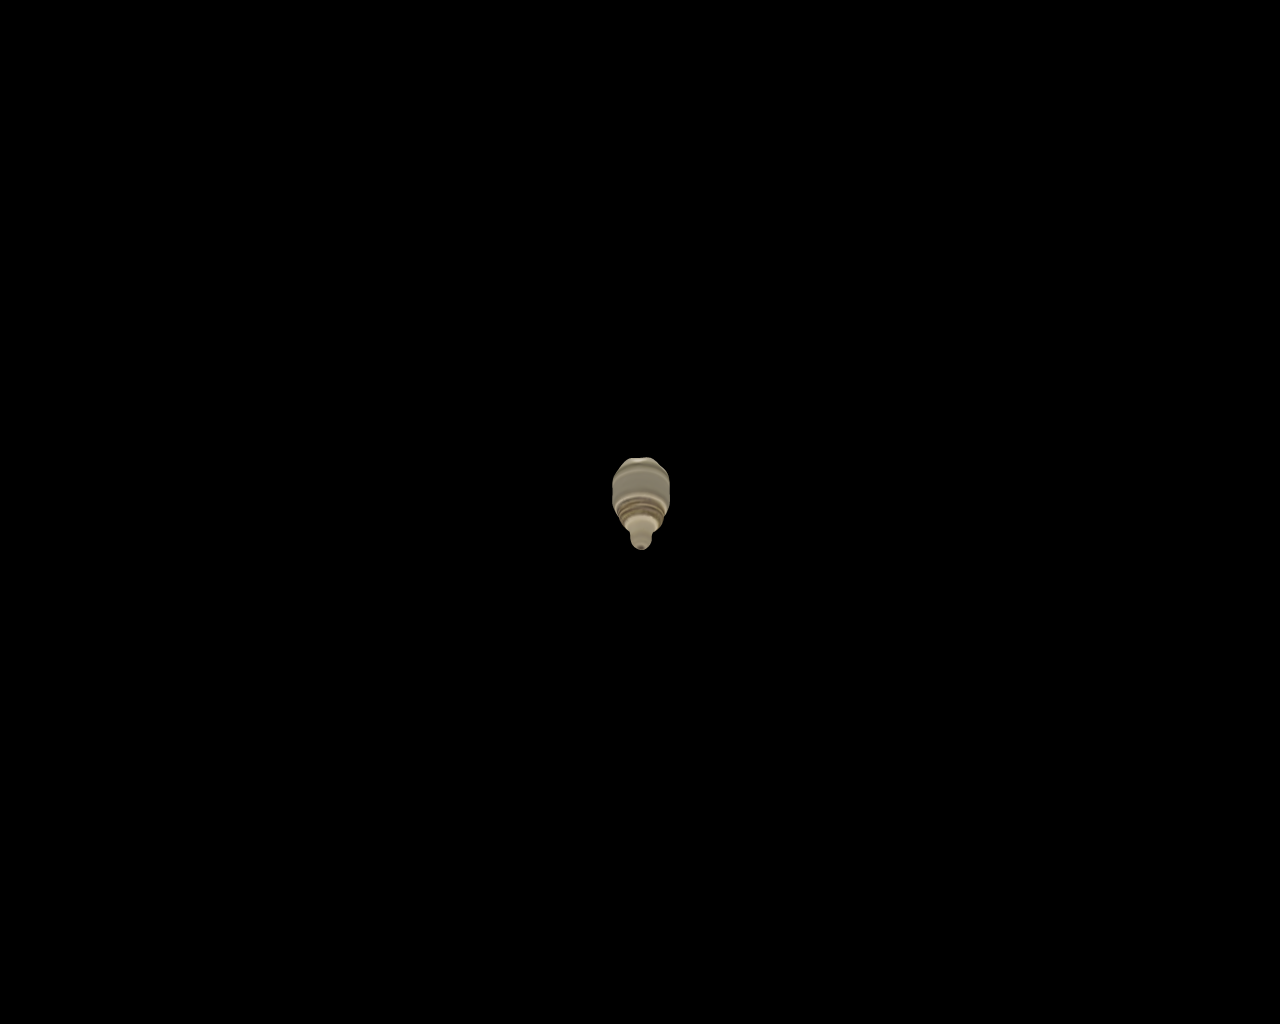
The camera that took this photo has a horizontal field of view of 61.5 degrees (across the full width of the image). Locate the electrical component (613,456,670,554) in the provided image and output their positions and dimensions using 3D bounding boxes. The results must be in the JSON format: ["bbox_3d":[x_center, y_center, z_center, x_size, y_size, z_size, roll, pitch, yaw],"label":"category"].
[{"bbox_3d":[0.001,-0.003,0.650,0.035,0.061,0.035,0,-38,0],"label":"electrical component"}]
